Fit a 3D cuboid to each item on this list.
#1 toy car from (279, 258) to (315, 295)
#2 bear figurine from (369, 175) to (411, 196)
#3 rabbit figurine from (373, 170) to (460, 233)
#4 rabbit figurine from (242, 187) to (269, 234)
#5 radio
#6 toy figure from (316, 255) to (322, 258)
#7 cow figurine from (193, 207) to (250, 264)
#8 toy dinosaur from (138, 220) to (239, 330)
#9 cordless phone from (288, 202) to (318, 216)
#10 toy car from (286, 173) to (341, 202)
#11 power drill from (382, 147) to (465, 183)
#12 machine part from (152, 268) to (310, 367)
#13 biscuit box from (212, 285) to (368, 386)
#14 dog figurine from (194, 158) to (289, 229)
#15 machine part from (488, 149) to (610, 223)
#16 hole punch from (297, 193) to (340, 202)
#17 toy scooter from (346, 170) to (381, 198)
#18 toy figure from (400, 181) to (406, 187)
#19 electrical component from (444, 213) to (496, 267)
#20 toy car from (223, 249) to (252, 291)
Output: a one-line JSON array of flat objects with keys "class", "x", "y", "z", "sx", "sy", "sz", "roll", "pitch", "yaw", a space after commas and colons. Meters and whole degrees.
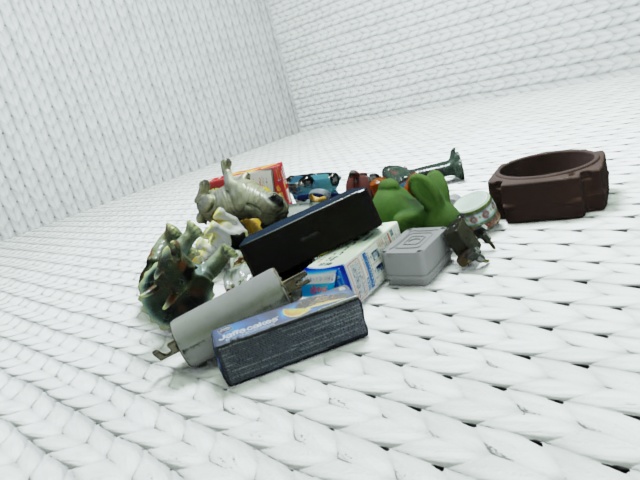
[{"class": "toy car", "x": -0.070, "y": 0.077, "z": 0.915, "sx": 0.089, "sy": 0.053, "sz": 0.202, "roll": -24, "pitch": 7, "yaw": 25}, {"class": "bear figurine", "x": 0.196, "y": -0.099, "z": 1.140, "sx": 0.120, "sy": 0.131, "sz": 0.196, "roll": 2, "pitch": 29, "yaw": 29}, {"class": "rabbit figurine", "x": 0.188, "y": -0.047, "z": 0.975, "sx": 0.170, "sy": 0.159, "sz": 0.121, "roll": 16, "pitch": 21, "yaw": 32}, {"class": "rabbit figurine", "x": -0.171, "y": -0.037, "z": 1.271, "sx": 0.162, "sy": 0.121, "sz": 0.173, "roll": -13, "pitch": 26, "yaw": 5}, {"class": "radio", "x": -0.020, "y": -0.013, "z": 0.918, "sx": 0.230, "sy": 0.073, "sz": 0.131, "roll": -24, "pitch": 7, "yaw": -4}, {"class": "toy figure", "x": 0.000, "y": -0.003, "z": 1.052, "sx": 0.180, "sy": 0.089, "sz": 0.082, "roll": -2, "pitch": -9, "yaw": -36}, {"class": "cow figurine", "x": -0.216, "y": 0.012, "z": 1.165, "sx": 0.167, "sy": 0.098, "sz": 0.068, "roll": -49, "pitch": 19, "yaw": 44}, {"class": "toy dinosaur", "x": -0.284, "y": 0.071, "z": 1.014, "sx": 0.192, "sy": 0.131, "sz": 0.405, "roll": -56, "pitch": 20, "yaw": -23}, {"class": "cordless phone", "x": -0.066, "y": -0.007, "z": 1.147, "sx": 0.147, "sy": 0.088, "sz": 0.184, "roll": 1, "pitch": 28, "yaw": 42}, {"class": "toy car", "x": -0.017, "y": -0.129, "z": 1.452, "sx": 0.109, "sy": 0.102, "sz": 0.161, "roll": 3, "pitch": 14, "yaw": 43}, {"class": "power drill", "x": 0.269, "y": -0.183, "z": 1.425, "sx": 0.207, "sy": 0.085, "sz": 0.232, "roll": -9, "pitch": 19, "yaw": 6}, {"class": "machine part", "x": -0.123, "y": 0.111, "z": 0.773, "sx": 0.243, "sy": 0.079, "sz": 0.079, "roll": -29, "pitch": 18, "yaw": -6}, {"class": "biscuit box", "x": -0.041, "y": 0.125, "z": 0.723, "sx": 0.203, "sy": 0.062, "sz": 0.059, "roll": -18, "pitch": 16, "yaw": -10}, {"class": "dog figurine", "x": -0.173, "y": -0.062, "z": 1.167, "sx": 0.191, "sy": 0.172, "sz": 0.121, "roll": 44, "pitch": 17, "yaw": 34}, {"class": "machine part", "x": 0.435, "y": -0.107, "z": 1.023, "sx": 0.202, "sy": 0.087, "sz": 0.201, "roll": -6, "pitch": 19, "yaw": 33}, {"class": "hole punch", "x": 0.019, "y": -0.078, "z": 1.293, "sx": 0.142, "sy": 0.092, "sz": 0.116, "roll": -4, "pitch": 16, "yaw": 44}, {"class": "toy scooter", "x": 0.106, "y": -0.101, "z": 1.204, "sx": 0.075, "sy": 0.135, "sz": 0.184, "roll": -7, "pitch": 17, "yaw": 31}, {"class": "toy figure", "x": 0.193, "y": -0.113, "z": 1.296, "sx": 0.155, "sy": 0.057, "sz": 0.064, "roll": 2, "pitch": 45, "yaw": 37}, {"class": "electrical component", "x": 0.244, "y": 0.001, "z": 0.871, "sx": 0.045, "sy": 0.078, "sz": 0.102, "roll": -28, "pitch": 7, "yaw": 35}, {"class": "toy car", "x": -0.141, "y": 0.057, "z": 1.040, "sx": 0.074, "sy": 0.056, "sz": 0.202, "roll": -14, "pitch": 16, "yaw": 2}]
